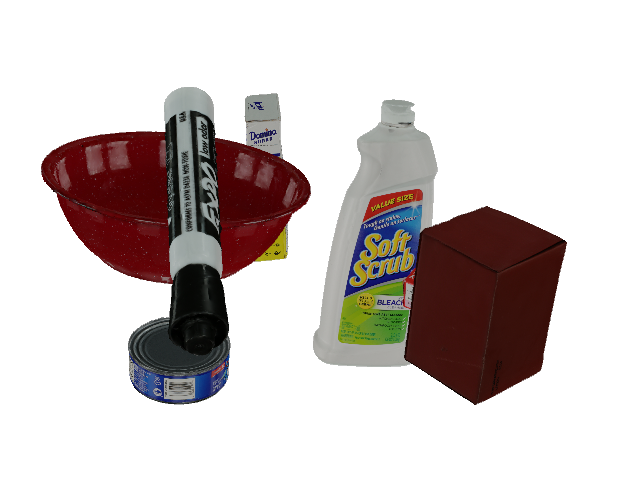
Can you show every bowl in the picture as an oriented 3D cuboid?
[{"bbox_3d":[-0.089,-0.017,0.653,0.162,0.055,0.162,7,22,-3],"label":"bowl"}]

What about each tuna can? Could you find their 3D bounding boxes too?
[{"bbox_3d":[-0.119,0.101,0.903,0.086,0.034,0.086,3,29,-2],"label":"tuna can"}]

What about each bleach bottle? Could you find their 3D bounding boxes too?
[{"bbox_3d":[0.053,-0.007,1.006,0.102,0.251,0.068,3,19,-6],"label":"bleach bottle"}]

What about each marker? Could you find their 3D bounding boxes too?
[{"bbox_3d":[-0.043,-0.010,0.365,0.020,0.020,0.121,0,44,-9],"label":"marker"}]

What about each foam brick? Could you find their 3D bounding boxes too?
[{"bbox_3d":[0.080,0.031,0.528,0.052,0.078,0.051,-19,36,-37],"label":"foam brick"}]

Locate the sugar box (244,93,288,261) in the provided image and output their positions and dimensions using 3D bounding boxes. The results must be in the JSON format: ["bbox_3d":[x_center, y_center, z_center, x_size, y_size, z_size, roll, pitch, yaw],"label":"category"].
[{"bbox_3d":[-0.064,-0.074,1.246,0.048,0.176,0.093,-5,26,-2],"label":"sugar box"}]

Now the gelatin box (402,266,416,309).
[{"bbox_3d":[0.117,0.034,0.802,0.089,0.030,0.073,21,43,27],"label":"gelatin box"}]
